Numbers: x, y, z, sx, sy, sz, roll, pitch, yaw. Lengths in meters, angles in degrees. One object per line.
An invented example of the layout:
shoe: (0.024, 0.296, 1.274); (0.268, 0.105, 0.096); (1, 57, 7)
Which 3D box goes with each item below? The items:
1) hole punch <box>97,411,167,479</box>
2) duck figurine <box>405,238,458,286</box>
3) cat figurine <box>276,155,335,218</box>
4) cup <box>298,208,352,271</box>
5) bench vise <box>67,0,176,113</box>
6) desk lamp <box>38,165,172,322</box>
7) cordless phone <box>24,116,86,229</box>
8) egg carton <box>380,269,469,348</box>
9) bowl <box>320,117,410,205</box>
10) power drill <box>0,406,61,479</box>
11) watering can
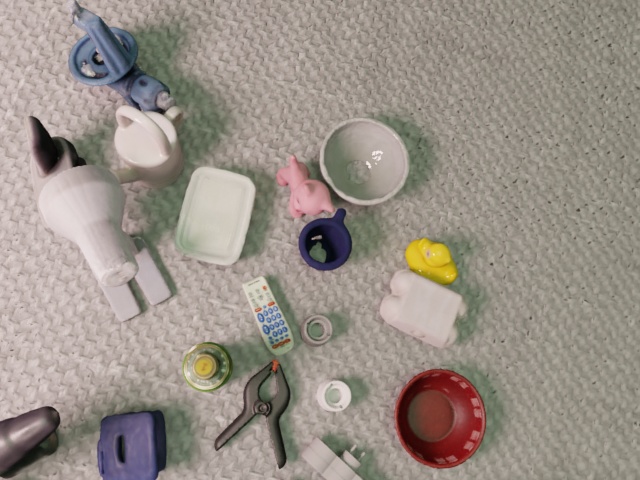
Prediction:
hole punch: (-0.294, 0.324, 0.889); (0.101, 0.091, 0.108); (-5, 78, -9)
duck figurine: (0.210, 0.035, 1.031); (0.104, 0.086, 0.077); (41, 75, 2)
cat figurine: (-0.025, -0.091, 1.008); (0.067, 0.117, 0.128); (-23, 82, -12)
cup: (0.009, 0.004, 1.004); (0.091, 0.095, 0.118); (27, 75, -2)
bench vise: (-0.331, -0.305, 0.959); (0.207, 0.219, 0.121); (18, 75, -4)
desk lamp: (-0.326, 0.009, 0.892); (0.118, 0.213, 0.203); (-30, 83, -13)
cordless phone: (-0.434, -0.106, 0.917); (0.094, 0.185, 0.147); (-17, 80, -11)
egg carton: (0.185, 0.123, 1.016); (0.150, 0.069, 0.107); (24, 75, -2)
bowl: (0.077, -0.136, 1.056); (0.167, 0.074, 0.167); (2, 77, -8)
power drill: (-0.453, 0.300, 0.811); (0.230, 0.208, 0.075); (-30, 83, -13)
watering can: (-0.287, -0.154, 0.944); (0.101, 0.194, 0.173); (14, 76, -5)
